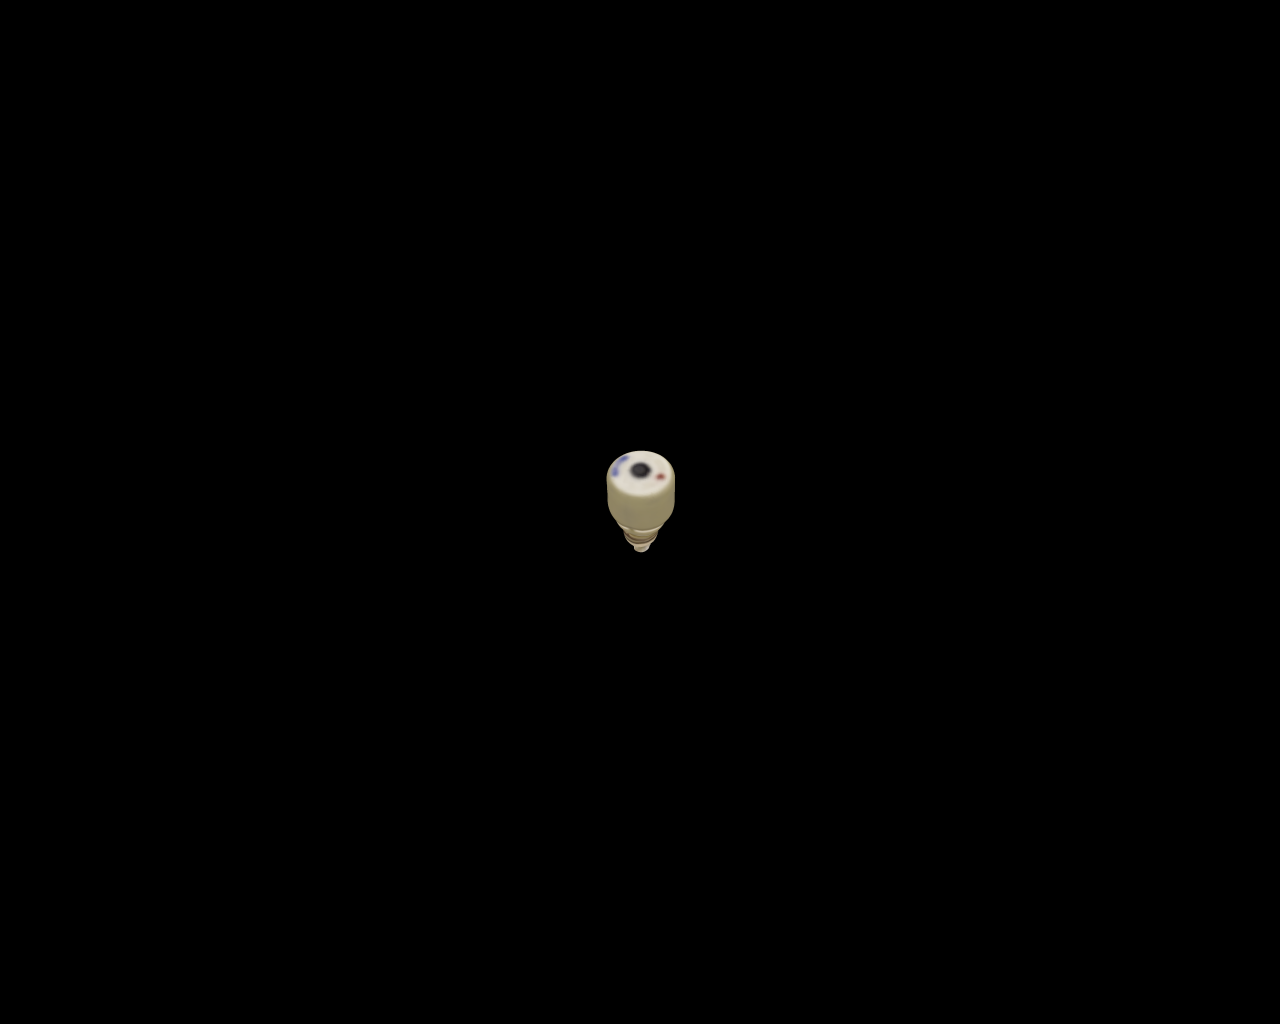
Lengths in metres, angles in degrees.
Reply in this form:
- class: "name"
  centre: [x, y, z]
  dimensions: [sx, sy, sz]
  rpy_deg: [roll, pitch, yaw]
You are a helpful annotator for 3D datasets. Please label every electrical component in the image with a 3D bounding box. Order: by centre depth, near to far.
- class: "electrical component"
  centre: [0.001, -0.003, 0.650]
  dimensions: [0.040, 0.040, 0.078]
  rpy_deg: [0, -39, 0]
